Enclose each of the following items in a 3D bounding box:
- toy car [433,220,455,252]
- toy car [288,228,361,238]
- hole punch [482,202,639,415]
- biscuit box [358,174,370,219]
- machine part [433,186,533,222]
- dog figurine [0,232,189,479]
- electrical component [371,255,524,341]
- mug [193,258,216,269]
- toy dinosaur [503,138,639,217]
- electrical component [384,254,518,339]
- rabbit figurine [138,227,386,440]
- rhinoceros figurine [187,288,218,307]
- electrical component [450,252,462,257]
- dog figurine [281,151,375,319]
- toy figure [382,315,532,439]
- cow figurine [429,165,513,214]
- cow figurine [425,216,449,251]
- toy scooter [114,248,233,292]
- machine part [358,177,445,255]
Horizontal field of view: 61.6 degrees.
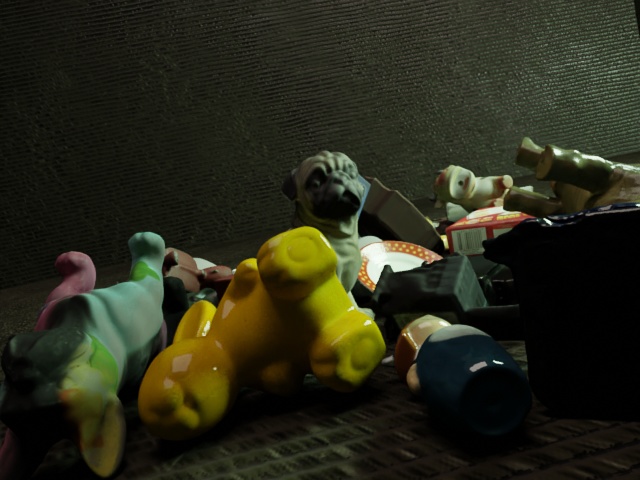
[{"bbox_3d":[0.230,-0.011,1.003,0.089,0.053,0.202,-10,3,-19],"label":"toy car"},{"bbox_3d":[0.006,0.013,0.798,0.162,0.102,0.109,12,11,13],"label":"toy car"},{"bbox_3d":[0.184,0.035,0.323,0.142,0.115,0.092,-8,-1,35],"label":"hole punch"},{"bbox_3d":[-0.001,-0.002,0.694,0.062,0.202,0.059,37,-27,-33],"label":"biscuit box"},{"bbox_3d":[0.346,-0.057,1.084,0.243,0.079,0.079,-11,5,23],"label":"machine part"},{"bbox_3d":[-0.180,0.109,0.445,0.109,0.191,0.219,-9,40,1],"label":"dog figurine"},{"bbox_3d":[0.107,0.053,0.423,0.119,0.074,0.048,-13,33,36],"label":"electrical component"},{"bbox_3d":[-0.197,0.077,0.876,0.109,0.080,0.107,-7,10,-38],"label":"mug"},{"bbox_3d":[0.290,-0.023,0.490,0.199,0.105,0.471,9,22,7],"label":"toy dinosaur"},{"bbox_3d":[0.140,0.052,0.517,0.134,0.058,0.115,-9,8,34],"label":"electrical component"},{"bbox_3d":[-0.065,0.079,0.415,0.173,0.121,0.162,-36,13,-26],"label":"rabbit figurine"},{"bbox_3d":[-0.178,0.096,0.664,0.190,0.073,0.112,-14,4,-21],"label":"rhinoceros figurine"},{"bbox_3d":[0.182,0.036,0.609,0.063,0.021,0.094,9,-16,33],"label":"electrical component"},{"bbox_3d":[-0.029,0.015,0.560,0.172,0.190,0.121,-14,5,-6],"label":"dog figurine"},{"bbox_3d":[0.084,0.081,0.355,0.064,0.057,0.154,26,-1,-7],"label":"toy figure"},{"bbox_3d":[0.284,-0.077,0.955,0.195,0.085,0.127,23,-10,-32],"label":"cow figurine"},{"bbox_3d":[0.141,-0.009,0.935,0.167,0.098,0.068,-10,-1,25],"label":"cow figurine"},{"bbox_3d":[-0.221,0.064,0.765,0.184,0.075,0.135,-19,-29,4],"label":"toy scooter"},{"bbox_3d":[0.099,-0.018,0.803,0.056,0.179,0.179,-50,15,-11],"label":"machine part"}]
